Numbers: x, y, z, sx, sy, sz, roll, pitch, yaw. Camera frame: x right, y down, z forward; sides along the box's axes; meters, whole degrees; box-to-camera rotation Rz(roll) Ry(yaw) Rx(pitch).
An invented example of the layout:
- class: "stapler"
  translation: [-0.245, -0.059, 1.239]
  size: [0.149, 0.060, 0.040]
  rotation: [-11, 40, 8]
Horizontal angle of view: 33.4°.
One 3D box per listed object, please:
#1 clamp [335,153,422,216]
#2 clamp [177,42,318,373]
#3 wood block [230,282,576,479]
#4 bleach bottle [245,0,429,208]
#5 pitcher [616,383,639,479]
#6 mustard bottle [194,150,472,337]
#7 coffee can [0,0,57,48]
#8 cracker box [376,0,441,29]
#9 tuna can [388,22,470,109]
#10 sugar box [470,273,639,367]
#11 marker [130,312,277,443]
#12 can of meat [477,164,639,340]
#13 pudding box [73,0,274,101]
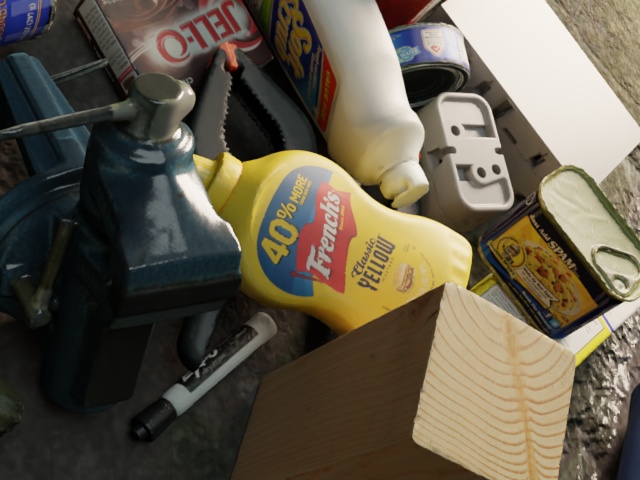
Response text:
- class: "clamp"
  translation: [0.012, -0.012, 0.751]
  size: [0.120, 0.039, 0.171]
  rotation: [39, 55, -14]
- class: "clamp"
  translation: [-0.044, -0.023, 0.688]
  size: [0.164, 0.036, 0.210]
  rotation: [-20, 84, -28]
- class: "wood block"
  translation: [0.038, 0.110, 0.610]
  size: [0.090, 0.206, 0.090]
  rotation: [29, 57, -19]
- class: "bleach bottle"
  translation: [0.010, -0.139, 0.739]
  size: [0.068, 0.103, 0.251]
  rotation: [-16, 69, -28]
- class: "pitcher"
  translation: [0.267, 0.232, 0.759]
  size: [0.149, 0.145, 0.242]
  rotation: [27, 61, -5]
- class: "mustard bottle"
  translation: [-0.004, 0.001, 0.646]
  size: [0.191, 0.058, 0.096]
  rotation: [29, 74, -16]
- class: "coffee can"
  translation: [-0.239, -0.148, 0.613]
  size: [0.140, 0.103, 0.103]
  rotation: [-27, 86, -37]
- class: "cracker box"
  translation: [0.113, -0.252, 0.832]
  size: [0.072, 0.164, 0.213]
  rotation: [47, 54, -3]
- class: "tuna can"
  translation: [0.069, -0.129, 0.803]
  size: [0.086, 0.086, 0.034]
  rotation: [0, 72, -32]
- class: "sugar box"
  translation: [0.173, 0.051, 0.817]
  size: [0.175, 0.048, 0.093]
  rotation: [-31, 85, -39]
- class: "marker"
  translation: [-0.072, 0.086, 0.669]
  size: [0.120, 0.020, 0.020]
  rotation: [-39, 93, -36]
- class: "can of meat"
  translation: [0.171, 0.012, 0.752]
  size: [0.057, 0.084, 0.102]
  rotation: [-31, 81, -37]
- class: "pudding box"
  translation: [-0.099, -0.142, 0.734]
  size: [0.113, 0.039, 0.090]
  rotation: [-29, 88, -36]
